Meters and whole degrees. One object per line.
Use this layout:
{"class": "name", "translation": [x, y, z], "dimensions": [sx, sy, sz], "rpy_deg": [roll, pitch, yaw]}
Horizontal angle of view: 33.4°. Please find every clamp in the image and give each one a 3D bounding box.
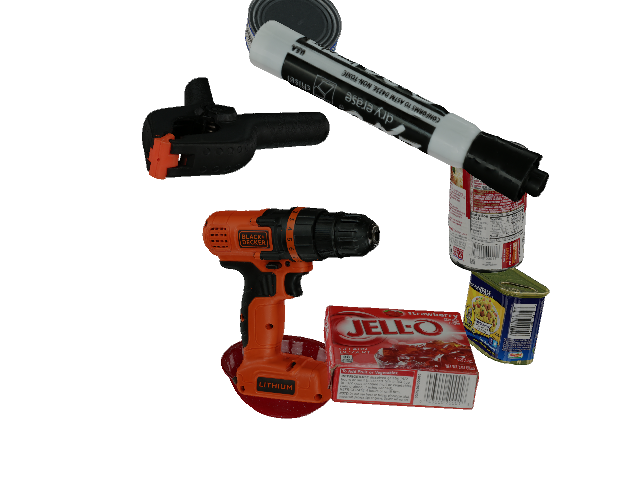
{"class": "clamp", "translation": [-0.082, -0.083, 0.771], "dimensions": [0.120, 0.039, 0.171], "rpy_deg": [17, 21, 26]}

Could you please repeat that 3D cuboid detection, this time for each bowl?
{"class": "bowl", "translation": [-0.045, 0.177, 1.342], "dimensions": [0.162, 0.055, 0.162], "rpy_deg": [3, 21, -2]}

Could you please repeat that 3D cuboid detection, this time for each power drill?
{"class": "power drill", "translation": [-0.023, 0.059, 1.034], "dimensions": [0.185, 0.188, 0.057], "rpy_deg": [2, 11, 29]}

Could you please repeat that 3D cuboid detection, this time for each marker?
{"class": "marker", "translation": [0.028, -0.047, 0.390], "dimensions": [0.121, 0.020, 0.020], "rpy_deg": [30, 10, 18]}

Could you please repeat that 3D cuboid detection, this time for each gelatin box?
{"class": "gelatin box", "translation": [0.048, 0.070, 0.661], "dimensions": [0.089, 0.030, 0.073], "rpy_deg": [4, 25, -4]}

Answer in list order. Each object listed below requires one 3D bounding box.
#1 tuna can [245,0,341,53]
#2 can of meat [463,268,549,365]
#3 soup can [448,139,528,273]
{"class": "tuna can", "translation": [-0.026, -0.191, 0.974], "dimensions": [0.086, 0.086, 0.034], "rpy_deg": [0, -31, -12]}
{"class": "can of meat", "translation": [0.198, 0.079, 1.161], "dimensions": [0.057, 0.084, 0.102], "rpy_deg": [2, 16, -22]}
{"class": "soup can", "translation": [0.148, -0.030, 0.939], "dimensions": [0.068, 0.102, 0.068], "rpy_deg": [-2, 25, 1]}
